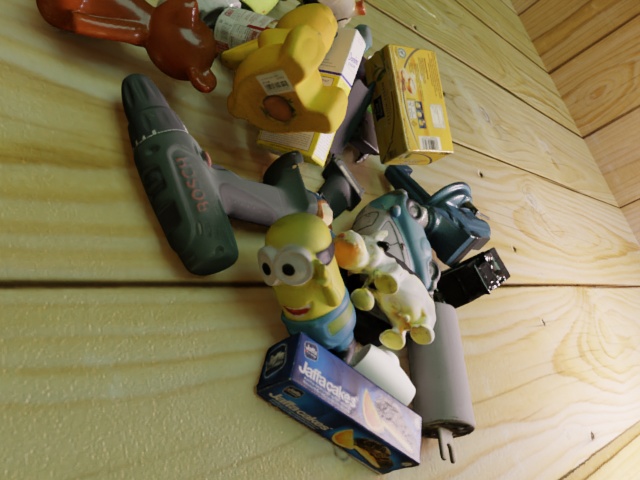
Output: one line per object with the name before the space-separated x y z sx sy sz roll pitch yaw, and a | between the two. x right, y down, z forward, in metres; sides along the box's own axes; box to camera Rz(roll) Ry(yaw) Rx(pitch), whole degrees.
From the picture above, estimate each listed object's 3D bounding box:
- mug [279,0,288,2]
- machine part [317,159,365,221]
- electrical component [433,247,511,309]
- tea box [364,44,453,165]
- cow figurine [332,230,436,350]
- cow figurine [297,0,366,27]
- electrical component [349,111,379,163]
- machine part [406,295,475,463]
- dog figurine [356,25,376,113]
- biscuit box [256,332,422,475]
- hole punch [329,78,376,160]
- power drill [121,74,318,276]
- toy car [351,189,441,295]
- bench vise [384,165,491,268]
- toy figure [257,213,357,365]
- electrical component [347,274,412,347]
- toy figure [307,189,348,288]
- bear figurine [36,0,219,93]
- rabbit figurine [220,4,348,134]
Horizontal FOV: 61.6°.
mug | -0.093 -0.457 0.909 0.107 0.081 0.109 1 75 -37
machine part | 0.023 -0.067 0.783 0.084 0.039 0.139 56 34 -15
electrical component | 0.234 0.065 0.862 0.134 0.115 0.058 -20 83 -51
tea box | 0.135 -0.204 0.827 0.098 0.068 0.169 -2 79 -31
cow figurine | 0.080 0.044 0.653 0.167 0.068 0.098 54 35 -15
cow figurine | 0.008 -0.392 0.888 0.195 0.127 0.085 -18 98 -75
electrical component | 0.062 -0.172 0.882 0.102 0.045 0.078 19 65 -50
machine part | 0.159 0.174 0.729 0.079 0.079 0.243 29 44 -33
dog figurine | 0.017 -0.265 0.866 0.219 0.108 0.191 -32 92 -49
biscuit box | 0.026 0.181 0.585 0.202 0.059 0.063 39 41 -23
hole punch | 0.009 -0.192 0.790 0.092 0.142 0.115 29 8 18
power drill | -0.106 -0.075 0.607 0.207 0.086 0.232 5 59 -52
toy car | 0.090 0.014 0.748 0.103 0.109 0.161 -6 73 -42
bench vise | 0.177 -0.056 0.892 0.223 0.128 0.241 -5 47 -40
toy figure | -0.009 0.055 0.583 0.089 0.082 0.179 -84 155 -55
electrical component | 0.074 0.100 0.708 0.119 0.048 0.075 30 45 -32
toy figure | -0.003 -0.001 0.689 0.058 0.064 0.154 -5 68 -17
bear figurine | -0.191 -0.250 0.576 0.196 0.132 0.120 17 45 -19
rabbit figurine | -0.034 -0.210 0.648 0.121 0.162 0.173 44 53 -39
